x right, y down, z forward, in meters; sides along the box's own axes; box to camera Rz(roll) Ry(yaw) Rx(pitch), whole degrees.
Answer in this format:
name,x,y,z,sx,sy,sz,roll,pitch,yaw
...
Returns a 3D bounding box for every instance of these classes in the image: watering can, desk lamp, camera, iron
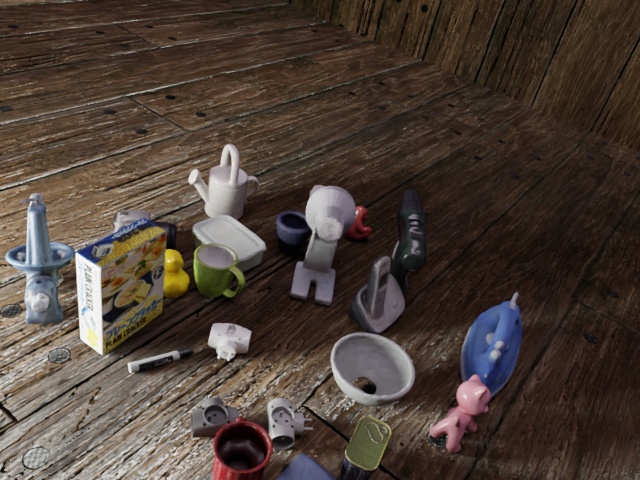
name,x,y,z,sx,sy,sz,roll,pitch,yaw
watering can,-0.242,-0.150,1.462,0.173,0.194,0.100,-22,49,-40
desk lamp,0.012,0.005,1.322,0.118,0.213,0.203,12,35,-3
camera,-0.394,-0.007,1.290,0.137,0.101,0.143,3,37,-16
iron,0.373,0.223,1.212,0.118,0.141,0.259,24,36,13

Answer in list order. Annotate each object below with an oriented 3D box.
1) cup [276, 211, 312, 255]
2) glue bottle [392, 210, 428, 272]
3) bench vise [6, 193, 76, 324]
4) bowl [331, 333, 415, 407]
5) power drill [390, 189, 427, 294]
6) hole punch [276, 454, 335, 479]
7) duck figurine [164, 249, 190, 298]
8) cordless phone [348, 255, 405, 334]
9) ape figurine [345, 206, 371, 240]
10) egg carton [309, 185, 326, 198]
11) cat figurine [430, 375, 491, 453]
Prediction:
name,x,y,z,sx,sy,sz,roll,pitch,yaw
cup,-0.060,-0.015,1.427,0.091,0.095,0.118,37,41,28
glue bottle,0.239,-0.004,1.451,0.078,0.173,0.037,30,38,21
bench vise,-0.516,0.036,1.083,0.122,0.220,0.206,-16,45,-36
bowl,0.096,0.264,1.114,0.167,0.075,0.167,10,35,-7
power drill,0.201,0.017,1.377,0.075,0.208,0.229,10,35,-7
hole punch,-0.026,0.401,0.866,0.108,0.091,0.101,34,39,26
duck figurine,-0.318,0.065,1.230,0.078,0.086,0.104,-3,39,-23
cordless phone,0.142,0.102,1.258,0.094,0.185,0.148,30,38,21
ape figurine,0.103,-0.049,1.535,0.076,0.092,0.077,-3,38,-23
egg carton,0.020,-0.093,1.586,0.107,0.069,0.150,10,35,-7
cat figurine,0.273,0.314,1.070,0.067,0.118,0.128,34,39,25
